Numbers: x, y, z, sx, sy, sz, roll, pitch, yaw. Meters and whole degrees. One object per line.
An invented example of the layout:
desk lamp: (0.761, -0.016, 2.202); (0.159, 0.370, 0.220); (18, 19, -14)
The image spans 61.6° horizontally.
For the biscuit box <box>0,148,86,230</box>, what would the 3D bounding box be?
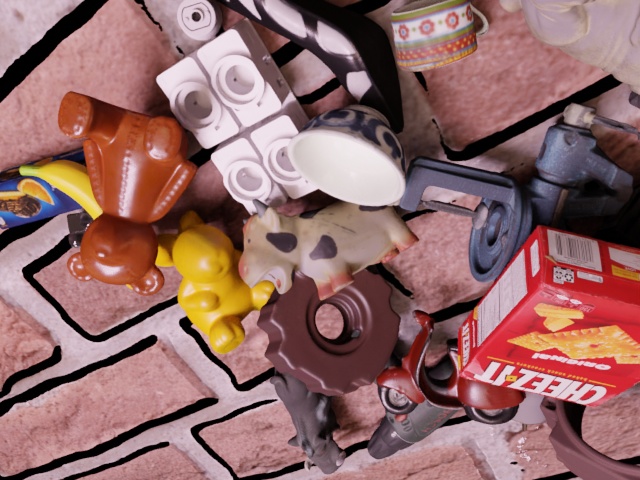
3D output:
biscuit box: (-0.321, -0.070, 0.668); (0.203, 0.059, 0.062); (-12, 120, 17)

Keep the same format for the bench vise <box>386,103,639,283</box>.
bench vise: (0.189, -0.046, 0.567); (0.241, 0.129, 0.223); (12, 121, -3)

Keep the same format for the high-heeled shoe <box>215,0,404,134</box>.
high-heeled shoe: (-0.019, -0.194, 0.536); (0.145, 0.086, 0.248); (-10, 125, 32)

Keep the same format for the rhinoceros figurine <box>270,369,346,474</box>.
rhinoceros figurine: (-0.010, 0.259, 0.800); (0.073, 0.112, 0.190); (-15, 111, 16)

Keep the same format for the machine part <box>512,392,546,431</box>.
machine part: (0.274, 0.157, 0.706); (0.079, 0.079, 0.242); (-6, 120, 13)

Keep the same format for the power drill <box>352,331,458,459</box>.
power drill: (0.091, 0.221, 0.776); (0.207, 0.086, 0.232); (41, 118, -12)

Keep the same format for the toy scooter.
toy scooter: (0.163, 0.153, 0.667); (0.184, 0.075, 0.135); (2, 100, 8)

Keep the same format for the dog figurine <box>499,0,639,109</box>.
dog figurine: (0.270, -0.175, 0.490); (0.173, 0.121, 0.190); (14, 151, 40)

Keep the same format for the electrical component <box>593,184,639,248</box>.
electrical component: (0.346, -0.033, 0.566); (0.048, 0.075, 0.119); (36, 88, 6)

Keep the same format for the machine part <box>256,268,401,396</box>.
machine part: (0.015, 0.099, 0.659); (0.179, 0.179, 0.056); (34, 156, -13)

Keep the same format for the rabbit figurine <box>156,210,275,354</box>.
rabbit figurine: (-0.132, 0.032, 0.658); (0.162, 0.122, 0.173); (45, 163, 21)

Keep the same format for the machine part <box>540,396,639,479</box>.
machine part: (0.381, 0.198, 0.620); (0.201, 0.201, 0.087); (-49, 121, -15)

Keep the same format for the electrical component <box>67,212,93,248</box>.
electrical component: (-0.277, -0.016, 0.692); (0.102, 0.078, 0.045); (-8, 95, -1)

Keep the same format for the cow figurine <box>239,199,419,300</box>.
cow figurine: (-0.001, -0.002, 0.602); (0.127, 0.195, 0.085); (59, 156, 10)

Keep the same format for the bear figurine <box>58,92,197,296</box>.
bear figurine: (-0.205, -0.036, 0.549); (0.120, 0.132, 0.195); (18, 94, -2)
